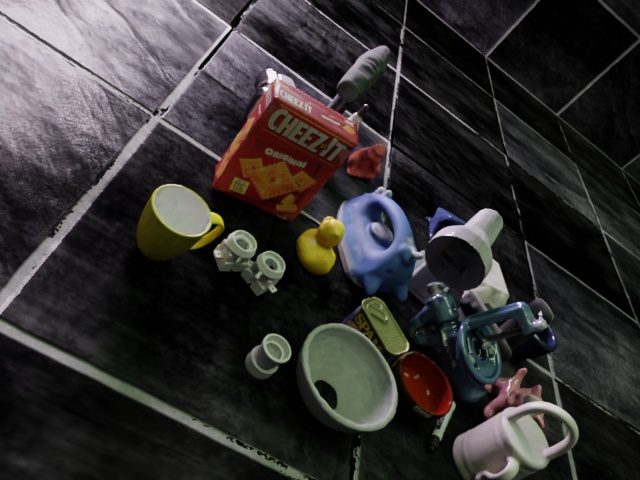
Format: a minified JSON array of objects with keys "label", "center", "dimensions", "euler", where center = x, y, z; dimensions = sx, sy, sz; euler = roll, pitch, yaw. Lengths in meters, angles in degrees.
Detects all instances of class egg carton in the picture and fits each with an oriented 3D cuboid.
[{"label":"egg carton","center":[0.358,0.092,1.278],"dimensions":[0.107,0.069,0.150],"euler":[24,39,-25]}]

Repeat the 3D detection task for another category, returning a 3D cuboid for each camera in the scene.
[{"label":"camera","center":[-0.082,-0.305,1.227],"dimensions":[0.144,0.100,0.136],"euler":[17,43,-33]}]

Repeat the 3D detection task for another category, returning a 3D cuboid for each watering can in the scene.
[{"label":"watering can","center":[0.310,0.309,0.897],"dimensions":[0.101,0.193,0.173],"euler":[34,36,-13]}]

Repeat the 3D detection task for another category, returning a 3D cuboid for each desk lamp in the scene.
[{"label":"desk lamp","center":[0.257,0.034,1.113],"dimensions":[0.118,0.213,0.204],"euler":[46,35,4]}]

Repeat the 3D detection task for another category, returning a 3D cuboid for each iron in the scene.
[{"label":"iron","center":[0.113,-0.018,1.086],"dimensions":[0.119,0.141,0.258],"euler":[14,44,-35]}]

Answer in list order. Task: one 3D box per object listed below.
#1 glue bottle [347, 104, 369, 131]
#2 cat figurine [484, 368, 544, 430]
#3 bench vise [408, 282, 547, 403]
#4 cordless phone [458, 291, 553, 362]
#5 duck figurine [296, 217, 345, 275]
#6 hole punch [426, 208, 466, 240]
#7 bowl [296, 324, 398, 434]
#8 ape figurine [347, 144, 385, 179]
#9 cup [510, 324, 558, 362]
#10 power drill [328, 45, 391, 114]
[{"label":"glue bottle","center":[0.048,-0.219,1.203],"dimensions":[0.037,0.173,0.078],"euler":[24,39,-26]},{"label":"cat figurine","center":[0.360,0.288,1.035],"dimensions":[0.067,0.117,0.128],"euler":[35,36,-12]},{"label":"bench vise","center":[0.264,0.153,0.990],"dimensions":[0.207,0.219,0.122],"euler":[48,35,6]},{"label":"cordless phone","center":[0.356,0.147,1.118],"dimensions":[0.094,0.184,0.147],"euler":[-2,55,-46]},{"label":"duck figurine","center":[0.009,0.004,1.009],"dimensions":[0.078,0.086,0.104],"euler":[27,38,-23]},{"label":"hole punch","center":[0.315,-0.029,1.343],"dimensions":[0.109,0.091,0.101],"euler":[32,36,-17]},{"label":"bowl","center":[0.026,0.209,0.823],"dimensions":[0.168,0.074,0.167],"euler":[27,38,-23]},{"label":"ape figurine","center":[0.111,-0.183,1.299],"dimensions":[0.078,0.092,0.076],"euler":[41,35,-3]},{"label":"cup","center":[0.441,0.211,1.215],"dimensions":[0.118,0.094,0.091],"euler":[-16,65,-51]},{"label":"power drill","center":[0.070,-0.344,1.324],"dimensions":[0.076,0.208,0.230],"euler":[39,35,-6]}]
